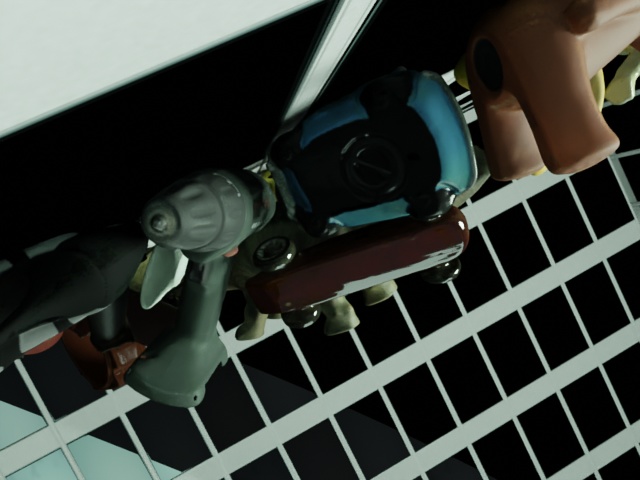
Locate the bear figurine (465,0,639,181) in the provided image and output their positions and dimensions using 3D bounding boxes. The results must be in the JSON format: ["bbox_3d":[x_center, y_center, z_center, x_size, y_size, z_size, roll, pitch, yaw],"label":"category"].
[{"bbox_3d":[0.204,-0.133,0.368,0.196,0.131,0.120,-21,-175,-8],"label":"bear figurine"}]

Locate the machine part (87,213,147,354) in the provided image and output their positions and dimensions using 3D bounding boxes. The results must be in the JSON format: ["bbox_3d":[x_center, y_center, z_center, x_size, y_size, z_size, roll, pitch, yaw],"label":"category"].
[{"bbox_3d":[-0.198,0.044,0.502,0.084,0.039,0.138,-35,144,-45],"label":"machine part"}]

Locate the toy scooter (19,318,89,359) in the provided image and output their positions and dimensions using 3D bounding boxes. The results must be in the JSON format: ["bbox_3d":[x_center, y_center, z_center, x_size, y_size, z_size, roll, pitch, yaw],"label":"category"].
[{"bbox_3d":[-0.356,0.104,0.728,0.184,0.075,0.135,-37,167,-46],"label":"toy scooter"}]

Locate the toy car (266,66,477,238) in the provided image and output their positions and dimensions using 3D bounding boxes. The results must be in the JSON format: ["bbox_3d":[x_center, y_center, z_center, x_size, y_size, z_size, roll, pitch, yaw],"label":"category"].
[{"bbox_3d":[0.044,-0.069,0.434,0.162,0.109,0.103,-19,-166,28],"label":"toy car"}]

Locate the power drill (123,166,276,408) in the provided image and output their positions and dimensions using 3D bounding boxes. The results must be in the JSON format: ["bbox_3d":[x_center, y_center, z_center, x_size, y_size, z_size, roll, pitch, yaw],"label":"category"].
[{"bbox_3d":[-0.108,0.034,0.457,0.086,0.207,0.232,15,-161,5],"label":"power drill"}]

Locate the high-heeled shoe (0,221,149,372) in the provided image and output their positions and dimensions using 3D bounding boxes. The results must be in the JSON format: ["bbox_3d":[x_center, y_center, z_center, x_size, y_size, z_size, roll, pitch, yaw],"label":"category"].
[{"bbox_3d":[-0.244,0.049,0.439,0.249,0.086,0.145,-14,-154,41],"label":"high-heeled shoe"}]

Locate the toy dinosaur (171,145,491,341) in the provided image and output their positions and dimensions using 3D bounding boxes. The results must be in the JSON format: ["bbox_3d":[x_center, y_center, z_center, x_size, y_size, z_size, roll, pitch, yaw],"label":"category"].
[{"bbox_3d":[-0.001,-0.002,0.588,0.472,0.198,0.105,-16,-166,30],"label":"toy dinosaur"}]

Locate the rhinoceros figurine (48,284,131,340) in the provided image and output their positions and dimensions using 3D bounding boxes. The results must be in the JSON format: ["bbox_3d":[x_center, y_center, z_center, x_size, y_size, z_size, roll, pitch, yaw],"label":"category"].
[{"bbox_3d":[-0.268,0.055,0.602,0.112,0.073,0.190,-27,-176,-27],"label":"rhinoceros figurine"}]

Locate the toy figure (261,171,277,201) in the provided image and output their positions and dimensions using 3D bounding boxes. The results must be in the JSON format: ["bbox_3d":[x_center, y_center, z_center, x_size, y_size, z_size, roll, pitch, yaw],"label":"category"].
[{"bbox_3d":[-0.001,-0.047,0.682,0.180,0.082,0.089,6,-159,23],"label":"toy figure"}]

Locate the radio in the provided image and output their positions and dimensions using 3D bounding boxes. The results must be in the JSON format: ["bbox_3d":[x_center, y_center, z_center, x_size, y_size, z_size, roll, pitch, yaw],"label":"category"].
[{"bbox_3d":[-0.219,0.072,0.800,0.073,0.131,0.230,-63,-177,20],"label":"radio"}]

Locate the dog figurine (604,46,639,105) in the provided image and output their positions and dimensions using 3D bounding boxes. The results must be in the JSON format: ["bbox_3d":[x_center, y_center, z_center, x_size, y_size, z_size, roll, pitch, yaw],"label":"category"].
[{"bbox_3d":[0.361,-0.250,0.553,0.172,0.121,0.190,-16,-155,52],"label":"dog figurine"}]

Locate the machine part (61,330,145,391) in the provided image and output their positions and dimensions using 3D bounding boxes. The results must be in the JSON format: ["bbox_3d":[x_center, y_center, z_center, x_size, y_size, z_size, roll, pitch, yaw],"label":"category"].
[{"bbox_3d":[-0.379,0.155,0.933,0.087,0.201,0.201,-26,-177,-41],"label":"machine part"}]

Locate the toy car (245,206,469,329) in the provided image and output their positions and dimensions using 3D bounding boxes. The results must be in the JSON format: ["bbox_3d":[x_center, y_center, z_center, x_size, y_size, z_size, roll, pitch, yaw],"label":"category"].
[{"bbox_3d":[0.033,0.016,0.482,0.202,0.089,0.053,-19,-142,7],"label":"toy car"}]

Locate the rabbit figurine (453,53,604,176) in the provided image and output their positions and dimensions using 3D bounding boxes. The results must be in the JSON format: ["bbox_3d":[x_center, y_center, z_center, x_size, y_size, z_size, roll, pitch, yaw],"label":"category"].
[{"bbox_3d":[0.217,-0.153,0.540,0.122,0.162,0.173,-38,-162,16],"label":"rabbit figurine"}]
